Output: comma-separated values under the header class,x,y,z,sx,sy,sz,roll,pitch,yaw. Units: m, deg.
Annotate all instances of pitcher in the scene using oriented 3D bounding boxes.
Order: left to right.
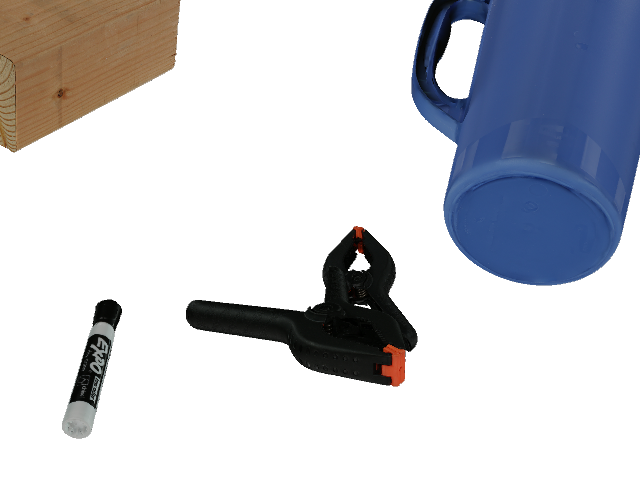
class,x,y,z,sx,sy,sz,roll,pitch,yaw
pitcher,0.148,-0.092,0.719,0.149,0.242,0.145,-24,-58,40

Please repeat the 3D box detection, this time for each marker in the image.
class,x,y,z,sx,sy,sz,roll,pitch,yaw
marker,-0.151,0.081,0.713,0.020,0.020,0.121,0,37,1

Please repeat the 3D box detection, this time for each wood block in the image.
class,x,y,z,sx,sy,sz,roll,pitch,yaw
wood block,-0.226,-0.172,0.951,0.090,0.091,0.205,29,41,21

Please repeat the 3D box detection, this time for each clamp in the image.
class,x,y,z,sx,sy,sz,roll,pitch,yaw
clamp,0.008,0.069,0.907,0.164,0.036,0.210,-18,25,-38
clamp,0.050,0.056,1.132,0.120,0.171,0.039,8,-40,8
